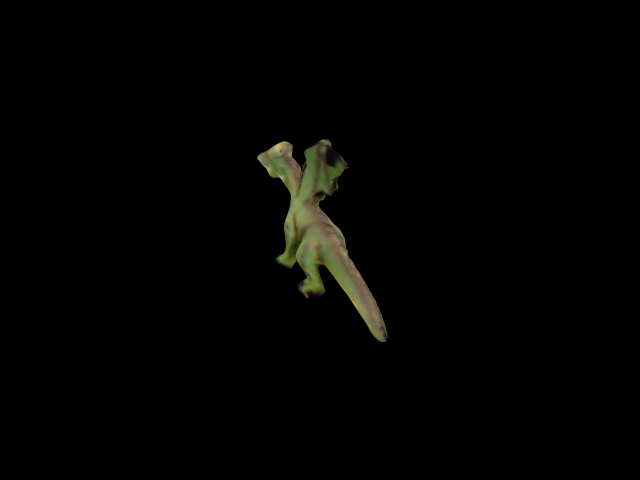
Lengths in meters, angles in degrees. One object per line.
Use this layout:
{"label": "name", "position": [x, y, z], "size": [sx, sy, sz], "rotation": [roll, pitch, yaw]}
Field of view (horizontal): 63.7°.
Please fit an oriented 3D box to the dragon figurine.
{"label": "dragon figurine", "position": [0.003, -0.043, 0.850], "size": [0.123, 0.237, 0.417], "rotation": [-18, 37, -26]}
